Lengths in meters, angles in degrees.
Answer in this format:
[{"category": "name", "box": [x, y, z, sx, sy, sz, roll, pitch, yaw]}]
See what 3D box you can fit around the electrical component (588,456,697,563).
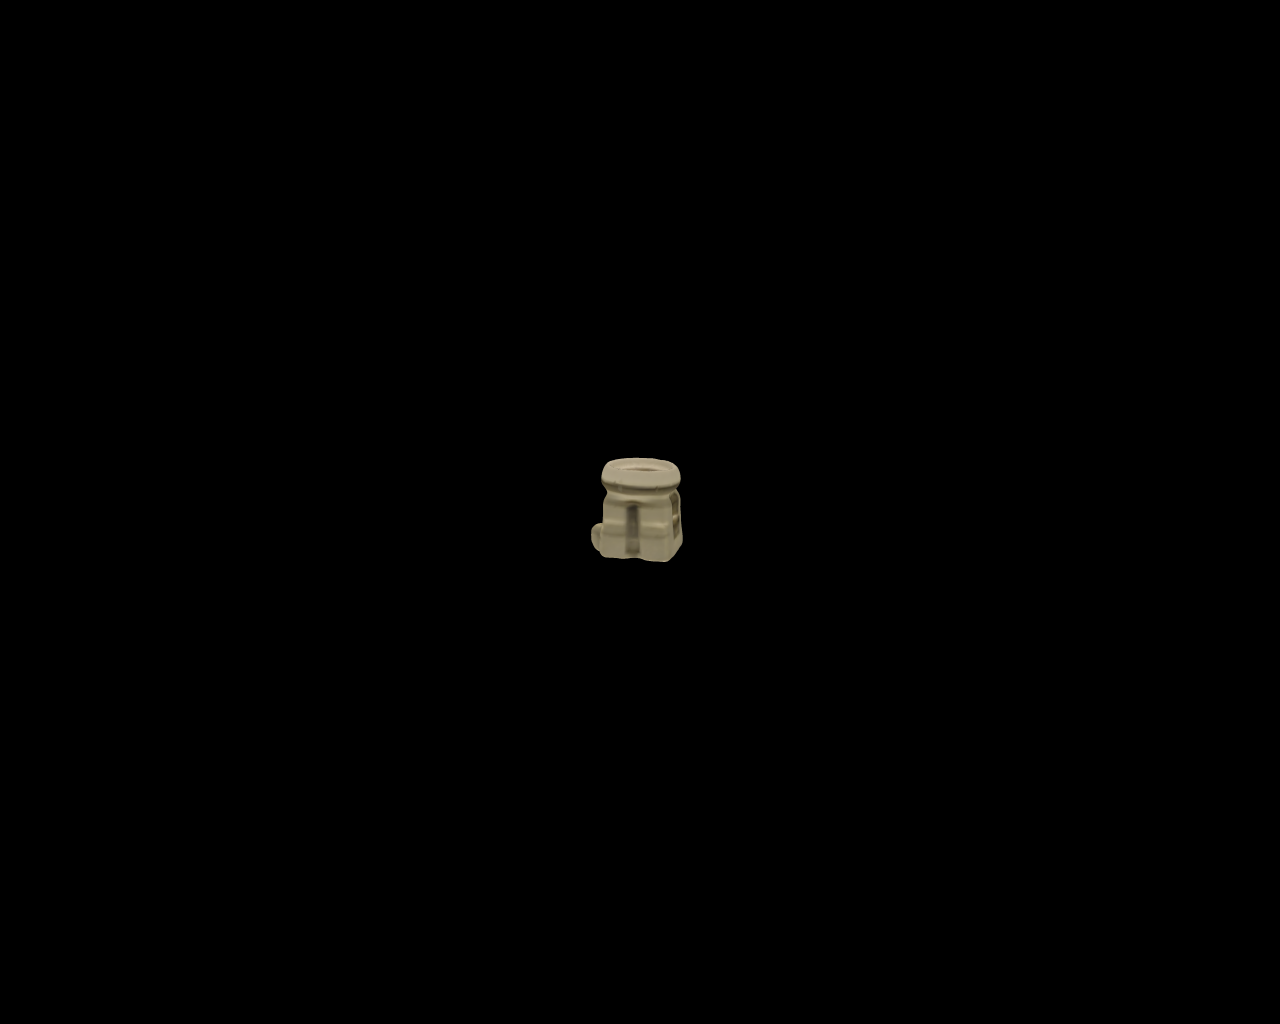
[{"category": "electrical component", "box": [0.001, -0.003, 0.650, 0.066, 0.055, 0.048, 4, 16, 14]}]
